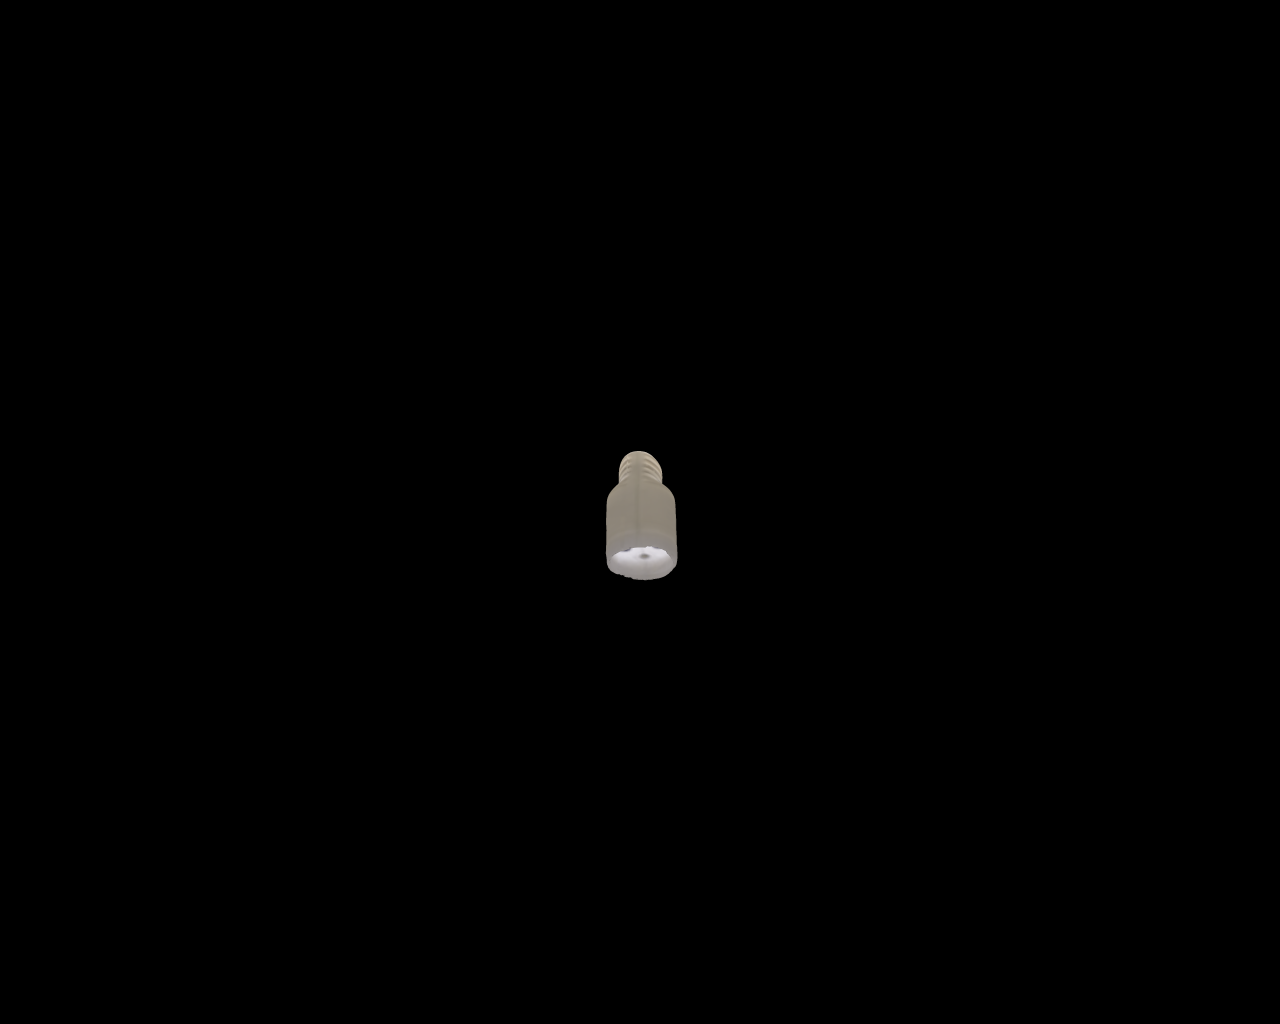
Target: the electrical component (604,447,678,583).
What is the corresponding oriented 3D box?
[{"bbox_3d":[0.001,-0.003,0.650,0.043,0.081,0.043,0,-32,0],"label":"electrical component"}]
